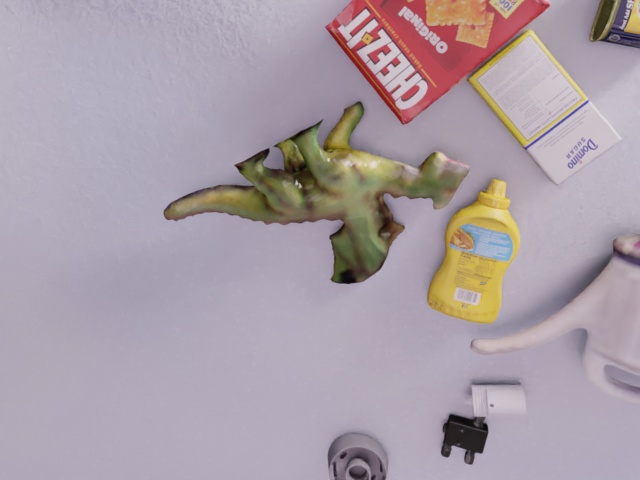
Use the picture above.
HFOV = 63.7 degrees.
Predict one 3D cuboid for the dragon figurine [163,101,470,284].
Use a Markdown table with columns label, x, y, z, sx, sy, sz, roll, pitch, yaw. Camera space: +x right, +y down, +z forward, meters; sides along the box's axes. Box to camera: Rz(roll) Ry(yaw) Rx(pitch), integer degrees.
| label | x | y | z | sx | sy | sz | roll | pitch | yaw |
| --- | --- | --- | --- | --- | --- | --- | --- | --- | --- |
| dragon figurine | 0.002 | -0.036 | 0.716 | 0.407 | 0.124 | 0.240 | -26 | 104 | 19 |

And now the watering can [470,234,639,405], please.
| label | x | y | z | sx | sy | sz | roll | pitch | yaw |
| --- | --- | --- | --- | --- | --- | --- | --- | --- | --- |
| watering can | 0.382 | 0.097 | 0.646 | 0.348 | 0.105 | 0.222 | 10 | 104 | 11 |
